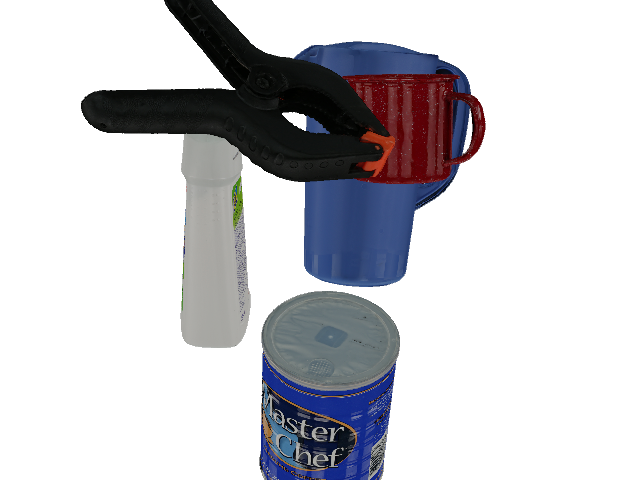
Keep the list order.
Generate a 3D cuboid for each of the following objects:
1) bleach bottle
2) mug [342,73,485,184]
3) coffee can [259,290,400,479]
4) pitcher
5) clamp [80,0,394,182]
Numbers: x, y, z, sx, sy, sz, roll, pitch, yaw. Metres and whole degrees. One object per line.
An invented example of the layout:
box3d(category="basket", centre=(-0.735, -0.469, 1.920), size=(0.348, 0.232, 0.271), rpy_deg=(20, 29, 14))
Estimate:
box3d(category="bleach bottle", centre=(-0.101, -0.024, 1.012), size=(0.068, 0.251, 0.102), rpy_deg=(3, 32, 0))
box3d(category="mug", centre=(0.074, -0.089, 0.839), size=(0.117, 0.081, 0.093), rpy_deg=(5, 12, 28))
box3d(category="coffee can", centre=(0.005, 0.125, 0.828), size=(0.103, 0.140, 0.103), rpy_deg=(2, 38, -2))
box3d(category="pitcher", centre=(0.055, -0.080, 1.097), size=(0.149, 0.243, 0.144), rpy_deg=(11, 14, 32))
box3d(category="clamp", centre=(-0.045, -0.075, 0.604), size=(0.171, 0.120, 0.039), rpy_deg=(30, -28, 6))
